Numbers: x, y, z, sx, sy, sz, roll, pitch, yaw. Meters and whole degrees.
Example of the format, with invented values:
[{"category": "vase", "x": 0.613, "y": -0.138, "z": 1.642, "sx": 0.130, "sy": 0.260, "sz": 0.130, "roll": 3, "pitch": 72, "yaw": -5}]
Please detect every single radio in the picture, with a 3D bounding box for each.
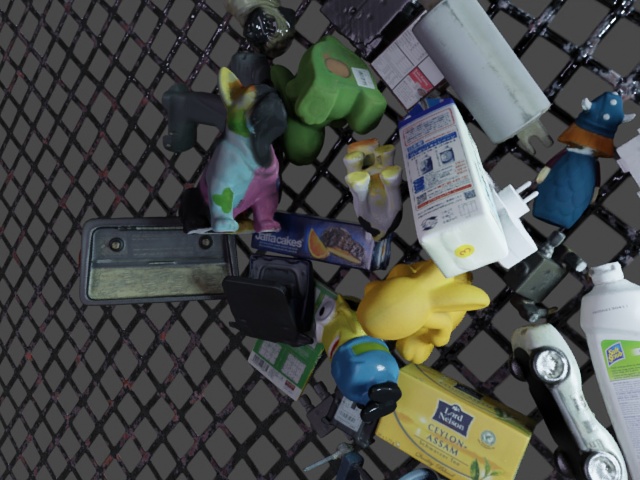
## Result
[{"category": "radio", "x": -0.241, "y": 0.030, "z": 0.825, "sx": 0.230, "sy": 0.073, "sz": 0.131, "roll": -2, "pitch": 86, "yaw": -14}]

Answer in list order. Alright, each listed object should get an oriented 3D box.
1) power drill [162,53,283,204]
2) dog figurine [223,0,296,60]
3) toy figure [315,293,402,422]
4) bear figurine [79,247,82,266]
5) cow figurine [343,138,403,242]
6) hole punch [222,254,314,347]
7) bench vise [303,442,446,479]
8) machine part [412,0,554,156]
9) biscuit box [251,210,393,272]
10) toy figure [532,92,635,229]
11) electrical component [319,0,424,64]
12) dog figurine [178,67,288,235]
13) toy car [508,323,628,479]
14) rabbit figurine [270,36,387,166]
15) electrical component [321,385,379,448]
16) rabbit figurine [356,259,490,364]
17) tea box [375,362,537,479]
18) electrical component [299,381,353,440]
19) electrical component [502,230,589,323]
[{"category": "power drill", "x": -0.150, "y": -0.169, "z": 0.841, "sx": 0.208, "sy": 0.086, "sz": 0.231, "roll": 9, "pitch": 106, "yaw": 34}, {"category": "dog figurine", "x": -0.083, "y": -0.388, "z": 0.806, "sx": 0.191, "sy": 0.121, "sz": 0.172, "roll": 42, "pitch": 114, "yaw": 8}, {"category": "toy figure", "x": 0.050, "y": 0.145, "z": 0.691, "sx": 0.082, "sy": 0.089, "sz": 0.180, "roll": -49, "pitch": 39, "yaw": 13}, {"category": "bear figurine", "x": -0.338, "y": 0.039, "z": 0.948, "sx": 0.196, "sy": 0.132, "sz": 0.120, "roll": -1, "pitch": 88, "yaw": 48}, {"category": "cow figurine", "x": 0.071, "y": -0.070, "z": 0.696, "sx": 0.068, "sy": 0.167, "sz": 0.098, "roll": -10, "pitch": 118, "yaw": 6}, {"category": "hole punch", "x": -0.067, "y": 0.084, "z": 0.784, "sx": 0.142, "sy": 0.092, "sz": 0.115, "roll": 5, "pitch": 123, "yaw": 24}, {"category": "bench vise", "x": 0.088, "y": 0.367, "z": 0.690, "sx": 0.241, "sy": 0.129, "sz": 0.223, "roll": 37, "pitch": 120, "yaw": 47}, {"category": "machine part", "x": 0.185, "y": -0.199, "z": 0.622, "sx": 0.079, "sy": 0.079, "sz": 0.243, "roll": -37, "pitch": 94, "yaw": 25}, {"category": "biscuit box", "x": -0.002, "y": -0.002, "z": 0.768, "sx": 0.203, "sy": 0.059, "sz": 0.062, "roll": 10, "pitch": 95, "yaw": 30}, {"category": "toy figure", "x": 0.290, "y": -0.090, "z": 0.603, "sx": 0.154, "sy": 0.064, "sz": 0.058, "roll": -67, "pitch": 25, "yaw": 7}, {"category": "electrical component", "x": 0.069, "y": -0.322, "z": 0.730, "sx": 0.115, "sy": 0.058, "sz": 0.134, "roll": -45, "pitch": 70, "yaw": 20}, {"category": "dog figurine", "x": -0.115, "y": -0.115, "z": 0.734, "sx": 0.192, "sy": 0.108, "sz": 0.219, "roll": 0, "pitch": 87, "yaw": 51}, {"category": "toy car", "x": 0.275, "y": 0.190, "z": 0.600, "sx": 0.056, "sy": 0.073, "sz": 0.201, "roll": -21, "pitch": 77, "yaw": -8}, {"category": "rabbit figurine", "x": -0.017, "y": -0.183, "z": 0.744, "sx": 0.170, "sy": 0.121, "sz": 0.159, "roll": -52, "pitch": 53, "yaw": 46}, {"category": "electrical component", "x": 0.062, "y": 0.208, "z": 0.726, "sx": 0.075, "sy": 0.047, "sz": 0.119, "roll": 28, "pitch": 92, "yaw": 27}, {"category": "rabbit figurine", "x": 0.117, "y": 0.079, "z": 0.637, "sx": 0.162, "sy": 0.173, "sz": 0.122, "roll": -31, "pitch": 71, "yaw": 31}, {"category": "tea box", "x": 0.166, "y": 0.234, "z": 0.668, "sx": 0.170, "sy": 0.068, "sz": 0.098, "roll": 21, "pitch": 101, "yaw": 29}, {"category": "electrical component", "x": 0.011, "y": 0.256, "z": 0.783, "sx": 0.063, "sy": 0.021, "sz": 0.094, "roll": -45, "pitch": 70, "yaw": 22}, {"category": "electrical component", "x": 0.260, "y": 0.045, "z": 0.618, "sx": 0.102, "sy": 0.078, "sz": 0.045, "roll": -50, "pitch": 44, "yaw": 14}]
